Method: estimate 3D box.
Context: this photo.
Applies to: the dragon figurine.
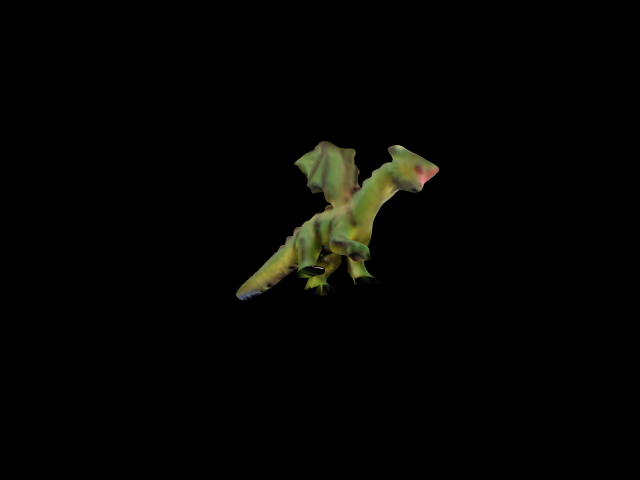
[{"bbox_3d":[0.003,-0.043,0.850,0.407,0.247,0.121,-14,-26,34],"label":"dragon figurine"}]
